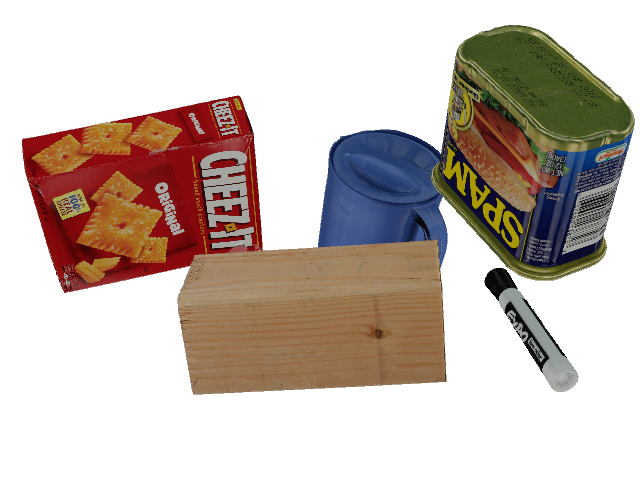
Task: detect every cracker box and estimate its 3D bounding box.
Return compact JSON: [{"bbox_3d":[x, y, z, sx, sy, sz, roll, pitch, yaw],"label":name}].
[{"bbox_3d":[-0.169,-0.041,1.055,0.213,0.072,0.164,-12,-42,-10],"label":"cracker box"}]

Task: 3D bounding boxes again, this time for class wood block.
[{"bbox_3d":[-0.003,0.063,0.876,0.206,0.091,0.090,-3,24,5],"label":"wood block"}]

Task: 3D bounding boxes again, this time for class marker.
[{"bbox_3d":[0.140,0.057,0.724,0.020,0.020,0.121,0,33,-17],"label":"marker"}]

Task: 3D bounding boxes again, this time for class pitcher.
[{"bbox_3d":[0.063,0.010,1.209,0.145,0.243,0.149,14,40,4],"label":"pitcher"}]

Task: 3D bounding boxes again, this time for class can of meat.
[{"bbox_3d":[0.103,-0.045,0.527,0.057,0.084,0.102,-18,47,-21],"label":"can of meat"}]
